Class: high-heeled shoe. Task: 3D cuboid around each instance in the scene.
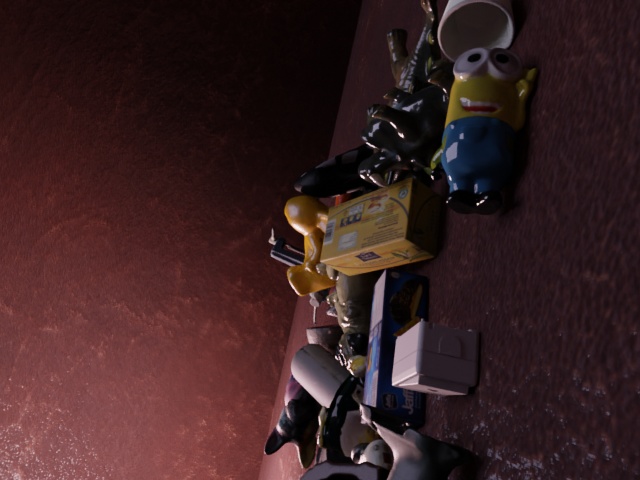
[{"bbox_3d":[0.059,-0.139,1.042,0.249,0.145,0.086,-37,-65,-57],"label":"high-heeled shoe"}]

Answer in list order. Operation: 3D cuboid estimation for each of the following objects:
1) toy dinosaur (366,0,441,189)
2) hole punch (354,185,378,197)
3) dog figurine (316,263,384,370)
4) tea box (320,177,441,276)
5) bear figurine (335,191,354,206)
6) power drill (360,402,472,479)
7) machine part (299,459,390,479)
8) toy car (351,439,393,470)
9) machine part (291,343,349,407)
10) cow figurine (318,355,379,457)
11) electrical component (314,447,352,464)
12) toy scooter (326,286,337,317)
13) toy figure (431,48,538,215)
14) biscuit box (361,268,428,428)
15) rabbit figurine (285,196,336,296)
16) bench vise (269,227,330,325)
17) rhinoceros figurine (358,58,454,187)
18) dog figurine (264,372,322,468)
[{"bbox_3d":[0.132,-0.157,0.856,0.199,0.105,0.470,-90,2,-49],"label":"toy dinosaur"},{"bbox_3d":[0.108,-0.108,1.160,0.142,0.092,0.116,117,135,-58],"label":"hole punch"},{"bbox_3d":[0.064,0.099,0.848,0.191,0.121,0.172,-97,-8,-61],"label":"dog figurine"},{"bbox_3d":[0.085,-0.014,0.773,0.170,0.068,0.098,-15,56,46],"label":"tea box"},{"bbox_3d":[0.068,-0.016,1.114,0.196,0.120,0.132,104,-178,-79],"label":"bear figurine"},{"bbox_3d":[0.041,0.261,0.491,0.232,0.086,0.207,4,63,52],"label":"power drill"},{"bbox_3d":[0.032,0.323,0.567,0.179,0.056,0.179,-31,41,31],"label":"machine part"},{"bbox_3d":[0.056,0.337,0.697,0.074,0.056,0.201,-95,16,-53],"label":"toy car"},{"bbox_3d":[0.018,0.237,0.898,0.243,0.079,0.079,21,98,60],"label":"machine part"},{"bbox_3d":[0.055,0.221,0.755,0.068,0.098,0.167,-64,-13,-86],"label":"cow figurine"},{"bbox_3d":[0.023,0.393,0.885,0.134,0.058,0.114,-103,24,-79],"label":"electrical component"},{"bbox_3d":[0.067,0.092,1.061,0.184,0.075,0.135,143,142,-78],"label":"toy scooter"},{"bbox_3d":[0.162,-0.113,0.554,0.089,0.082,0.180,130,150,-74],"label":"toy figure"},{"bbox_3d":[0.098,0.138,0.689,0.059,0.063,0.203,112,169,-56],"label":"biscuit box"},{"bbox_3d":[-0.002,-0.003,0.967,0.162,0.173,0.122,-22,4,42],"label":"rabbit figurine"},{"bbox_3d":[-0.024,0.060,1.312,0.128,0.241,0.223,104,-168,-56],"label":"bench vise"},{"bbox_3d":[0.122,-0.145,0.695,0.190,0.112,0.073,-34,20,32],"label":"rhinoceros figurine"},{"bbox_3d":[-0.028,0.329,1.022,0.219,0.109,0.191,-62,-12,-44],"label":"dog figurine"}]
